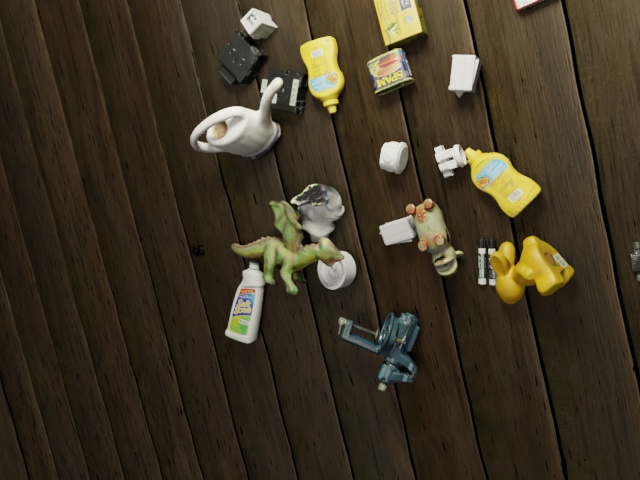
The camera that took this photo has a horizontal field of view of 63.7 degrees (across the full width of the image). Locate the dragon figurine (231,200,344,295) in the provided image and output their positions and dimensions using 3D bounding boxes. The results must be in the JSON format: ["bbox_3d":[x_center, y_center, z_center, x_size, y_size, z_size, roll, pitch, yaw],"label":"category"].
[{"bbox_3d":[-0.109,0.001,1.446,0.413,0.123,0.239,24,116,32],"label":"dragon figurine"}]

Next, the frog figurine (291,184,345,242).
[{"bbox_3d":[0.004,-0.072,1.429,0.137,0.126,0.156,-9,133,18],"label":"frog figurine"}]

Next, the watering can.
[{"bbox_3d":[-0.187,-0.313,1.394,0.344,0.223,0.105,-23,73,27],"label":"watering can"}]
